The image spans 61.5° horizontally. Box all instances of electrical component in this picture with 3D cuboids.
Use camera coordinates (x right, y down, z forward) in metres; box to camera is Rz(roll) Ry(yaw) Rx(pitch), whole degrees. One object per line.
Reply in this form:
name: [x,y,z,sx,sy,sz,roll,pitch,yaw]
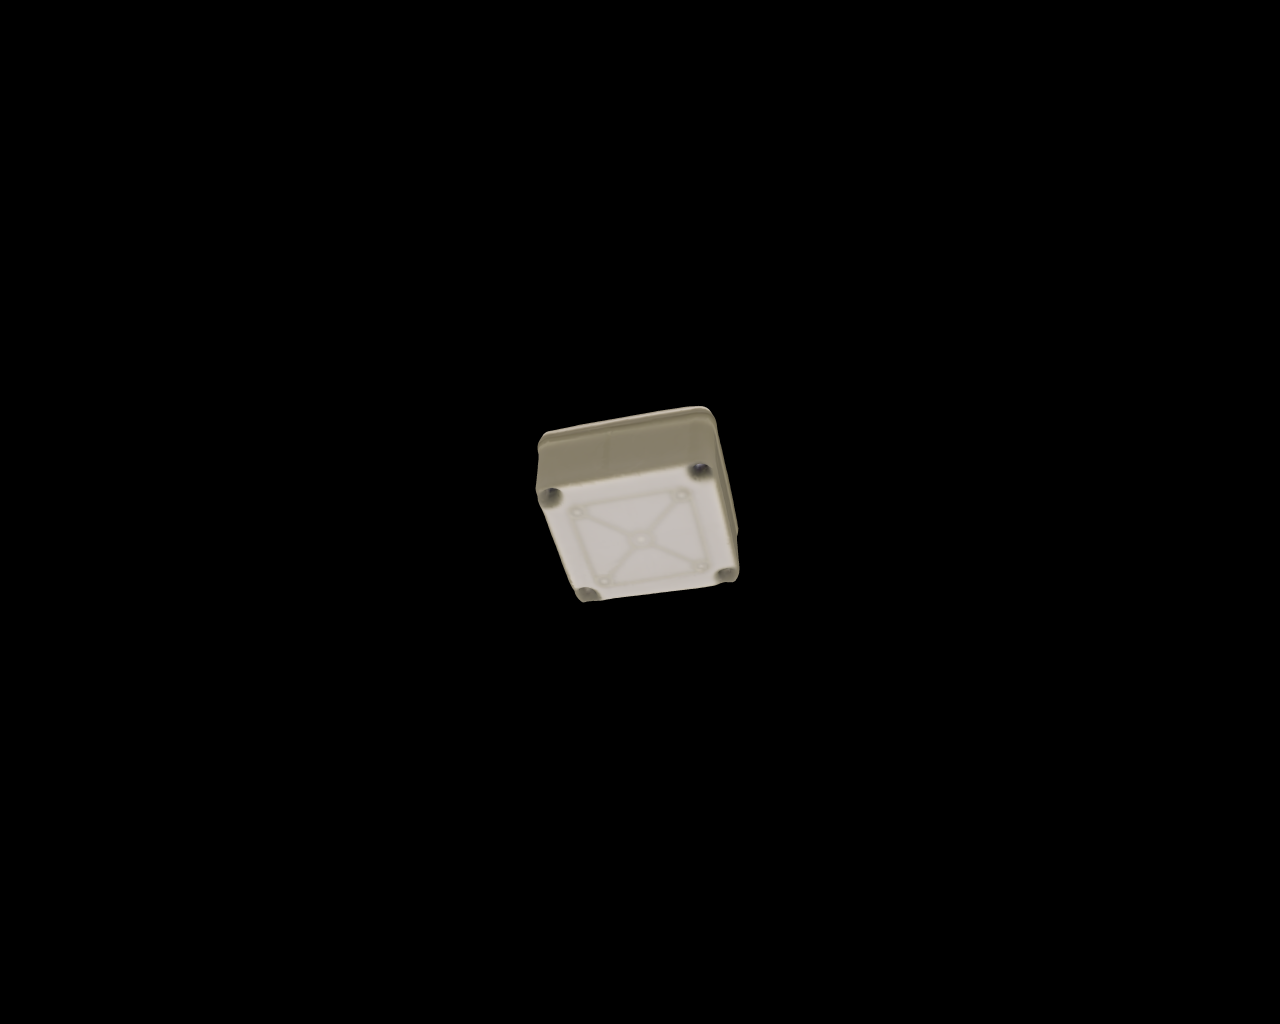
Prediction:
electrical component: [0.001,-0.003,0.650,0.109,0.056,0.108,-9,-46,9]
